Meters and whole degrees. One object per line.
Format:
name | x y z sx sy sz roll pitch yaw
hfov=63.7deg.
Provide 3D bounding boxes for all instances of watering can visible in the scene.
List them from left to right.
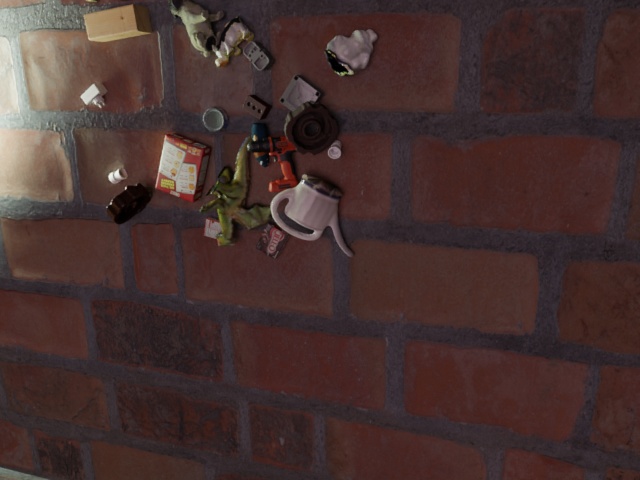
watering can | 0.005 -0.090 1.783 0.346 0.105 0.222 25 104 -12

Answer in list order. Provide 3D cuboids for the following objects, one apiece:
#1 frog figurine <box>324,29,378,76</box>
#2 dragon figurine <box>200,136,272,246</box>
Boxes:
frog figurine | 0.101 -0.601 1.625 0.138 0.121 0.161 37 77 13
dragon figurine | -0.278 -0.148 1.870 0.241 0.124 0.407 34 102 -14
